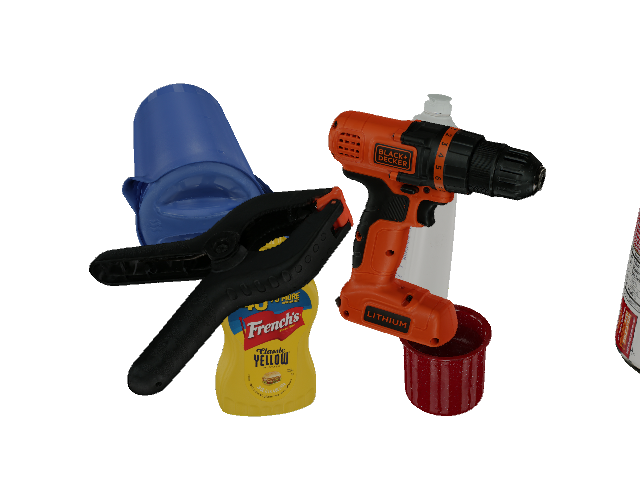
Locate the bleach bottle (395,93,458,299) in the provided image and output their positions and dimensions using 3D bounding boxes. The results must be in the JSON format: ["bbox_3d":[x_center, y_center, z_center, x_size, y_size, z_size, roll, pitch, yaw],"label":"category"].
[{"bbox_3d":[0.122,-0.042,1.237,0.068,0.251,0.103,-1,22,-22],"label":"bleach bottle"}]

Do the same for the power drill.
[{"bbox_3d":[0.089,-0.008,0.899,0.185,0.188,0.057,16,25,25],"label":"power drill"}]

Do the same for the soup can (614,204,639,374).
[{"bbox_3d":[0.182,0.013,0.510,0.068,0.102,0.068,2,28,-1],"label":"soup can"}]

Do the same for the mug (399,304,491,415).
[{"bbox_3d":[0.133,0.118,1.094,0.093,0.081,0.117,19,39,32],"label":"mug"}]

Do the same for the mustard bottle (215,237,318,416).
[{"bbox_3d":[-0.050,0.070,1.007,0.096,0.192,0.058,-3,22,-12],"label":"mustard bottle"}]

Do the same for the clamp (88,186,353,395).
[{"bbox_3d":[-0.057,0.024,0.650,0.171,0.120,0.039,-23,-40,5],"label":"clamp"}]

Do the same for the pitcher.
[{"bbox_3d":[-0.131,-0.073,1.155,0.145,0.149,0.243,-21,33,-1],"label":"pitcher"}]
